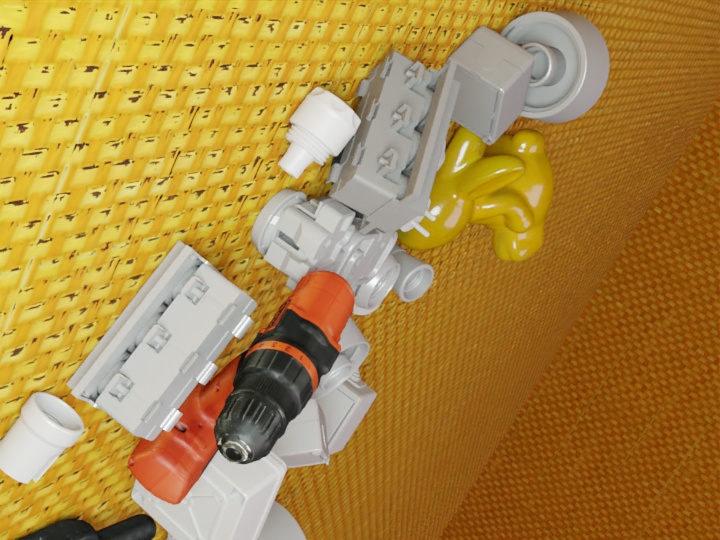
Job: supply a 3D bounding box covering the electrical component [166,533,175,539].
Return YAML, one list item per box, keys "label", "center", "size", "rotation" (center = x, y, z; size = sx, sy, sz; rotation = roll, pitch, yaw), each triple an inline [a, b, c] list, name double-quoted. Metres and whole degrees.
- label: "electrical component"
  center: [-0.166, 0.262, 1.066]
  size: [0.077, 0.044, 0.079]
  rotation: [-53, 158, -9]

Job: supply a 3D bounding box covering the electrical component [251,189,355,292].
- label: "electrical component"
  center: [-0.046, -0.026, 0.826]
  size: [0.058, 0.057, 0.078]
  rotation: [-26, 147, -58]

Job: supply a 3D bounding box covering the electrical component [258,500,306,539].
- label: "electrical component"
  center: [-0.115, 0.313, 1.197]
  size: [0.060, 0.108, 0.108]
  rotation: [-29, 149, -43]

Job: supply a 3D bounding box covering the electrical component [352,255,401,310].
- label: "electrical component"
  center: [0.000, 0.000, 0.995]
  size: [0.078, 0.057, 0.058]
  rotation: [-59, 162, 12]

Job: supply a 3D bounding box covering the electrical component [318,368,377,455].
- label: "electrical component"
  center: [-0.031, 0.148, 1.180]
  size: [0.096, 0.062, 0.061]
  rotation: [-58, 162, 11]

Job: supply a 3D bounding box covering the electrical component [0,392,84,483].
- label: "electrical component"
  center: [-0.206, 0.108, 0.686]
  size: [0.046, 0.040, 0.040]
  rotation: [-50, 163, 7]

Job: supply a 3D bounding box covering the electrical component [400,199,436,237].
- label: "electrical component"
  center: [0.034, -0.060, 0.937]
  size: [0.043, 0.079, 0.077]
  rotation: [-28, 150, -39]

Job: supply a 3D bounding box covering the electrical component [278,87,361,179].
- label: "electrical component"
  center: [-0.033, -0.094, 0.760]
  size: [0.062, 0.043, 0.043]
  rotation: [-53, 163, -2]

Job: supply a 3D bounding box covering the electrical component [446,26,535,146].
- label: "electrical component"
  center: [0.117, -0.167, 0.987]
  size: [0.061, 0.062, 0.096]
  rotation: [-47, 161, -23]

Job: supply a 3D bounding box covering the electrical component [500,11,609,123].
- label: "electrical component"
  center: [0.175, -0.194, 1.021]
  size: [0.060, 0.108, 0.108]
  rotation: [-12, 135, -57]

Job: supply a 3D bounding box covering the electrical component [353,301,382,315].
- label: "electrical component"
  center: [0.002, 0.025, 1.069]
  size: [0.043, 0.043, 0.062]
  rotation: [-48, 163, -20]

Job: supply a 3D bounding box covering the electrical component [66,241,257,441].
- label: "electrical component"
  center: [-0.131, 0.051, 0.734]
  size: [0.121, 0.063, 0.078]
  rotation: [-53, 163, -6]

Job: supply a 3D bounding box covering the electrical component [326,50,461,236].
- label: "electrical component"
  center: [0.024, -0.096, 0.795]
  size: [0.079, 0.063, 0.121]
  rotation: [-33, -145, 55]

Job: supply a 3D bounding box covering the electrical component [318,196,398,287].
- label: "electrical component"
  center: [-0.018, -0.023, 0.900]
  size: [0.053, 0.059, 0.095]
  rotation: [-60, 162, 16]

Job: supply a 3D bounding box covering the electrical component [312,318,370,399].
- label: "electrical component"
  center: [-0.040, 0.083, 1.073]
  size: [0.099, 0.064, 0.099]
  rotation: [-35, 159, -16]

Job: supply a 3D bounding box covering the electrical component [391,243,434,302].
- label: "electrical component"
  center: [0.036, -0.004, 1.068]
  size: [0.044, 0.065, 0.044]
  rotation: [-29, 141, -27]

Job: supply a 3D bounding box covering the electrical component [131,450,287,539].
- label: "electrical component"
  center: [-0.128, 0.178, 0.901]
  size: [0.056, 0.109, 0.108]
  rotation: [-30, 150, -49]

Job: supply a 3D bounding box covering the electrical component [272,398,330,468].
- label: "electrical component"
  center: [-0.082, 0.159, 1.042]
  size: [0.096, 0.061, 0.061]
  rotation: [-9, 159, 3]

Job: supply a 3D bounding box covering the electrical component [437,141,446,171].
- label: "electrical component"
  center: [0.061, -0.117, 0.979]
  size: [0.035, 0.035, 0.061]
  rotation: [-46, 158, -25]
